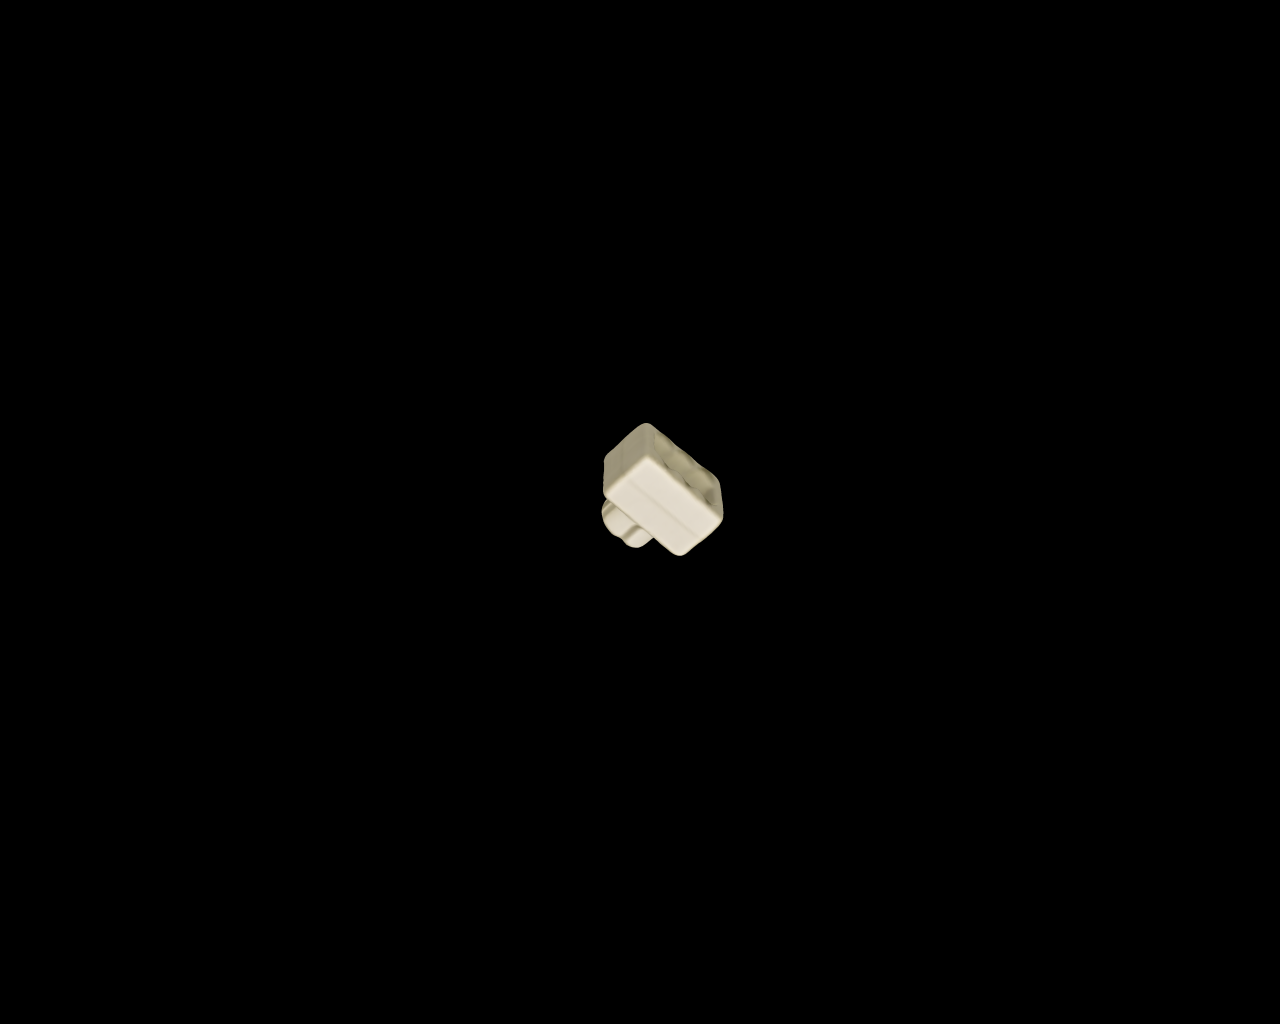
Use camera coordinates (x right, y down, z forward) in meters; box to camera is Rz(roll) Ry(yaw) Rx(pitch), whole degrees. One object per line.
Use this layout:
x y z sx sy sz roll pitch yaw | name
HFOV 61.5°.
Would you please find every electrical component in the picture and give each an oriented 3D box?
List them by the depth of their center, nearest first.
0.001 -0.003 0.650 0.065 0.076 0.047 39 24 -22 | electrical component
